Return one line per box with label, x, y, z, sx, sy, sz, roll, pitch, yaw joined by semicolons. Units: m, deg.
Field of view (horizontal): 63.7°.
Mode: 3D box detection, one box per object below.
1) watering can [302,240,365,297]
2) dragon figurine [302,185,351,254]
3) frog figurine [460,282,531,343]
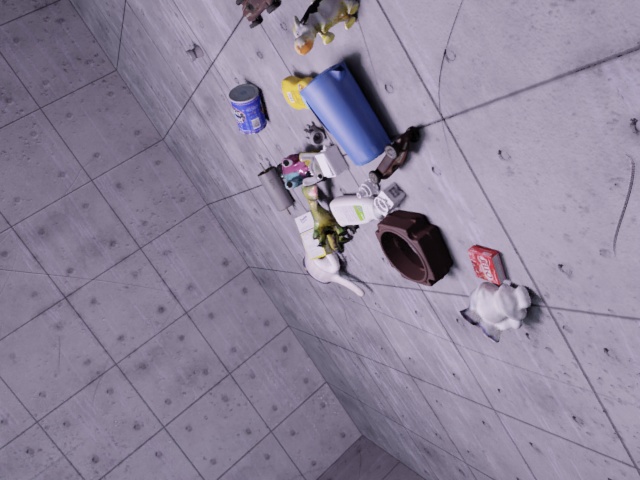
watering can;0.036;0.118;2.059;0.350;0.105;0.220;50;157;13
dragon figurine;0.006;-0.092;1.833;0.405;0.122;0.246;68;179;-73
frog figurine;0.445;0.156;1.263;0.139;0.123;0.156;53;125;26
